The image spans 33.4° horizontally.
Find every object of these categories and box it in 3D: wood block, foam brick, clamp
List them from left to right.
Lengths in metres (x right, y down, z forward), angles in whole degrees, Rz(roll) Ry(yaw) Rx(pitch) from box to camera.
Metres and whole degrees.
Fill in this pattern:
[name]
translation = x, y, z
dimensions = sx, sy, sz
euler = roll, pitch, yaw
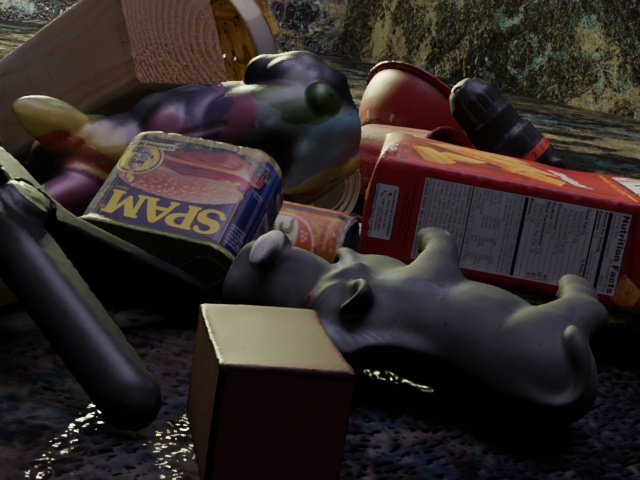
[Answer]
[clamp]
translation = -0.136, -0.006, 0.501
dimensions = 0.210, 0.036, 0.164
euler = 40, 10, 1
[wood block]
translation = -0.182, -0.137, 0.889
dimensions = 0.090, 0.090, 0.207
euler = -8, -8, -45
[foam brick]
translation = -0.022, 0.061, 0.423
dimensions = 0.053, 0.051, 0.078
euler = 5, 13, -12

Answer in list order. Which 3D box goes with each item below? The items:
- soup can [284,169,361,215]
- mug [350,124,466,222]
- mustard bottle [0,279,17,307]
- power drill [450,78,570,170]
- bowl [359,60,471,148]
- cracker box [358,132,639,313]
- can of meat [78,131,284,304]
[soup can]
translation = -0.023, -0.053, 0.887
dimensions = 0.068, 0.068, 0.102
euler = -2, 17, -39
[mug]
translation = 0.062, -0.048, 0.908
dimensions = 0.082, 0.093, 0.117
euler = 13, 49, 38
[mustard bottle]
translation = -0.189, 0.000, 0.554
dimensions = 0.096, 0.058, 0.191
euler = 22, 14, 5
[power drill]
translation = 0.172, -0.063, 0.909
dimensions = 0.184, 0.057, 0.187
euler = 52, 11, -5
[bowl]
translation = 0.092, -0.100, 1.077
dimensions = 0.055, 0.162, 0.162
euler = -43, 40, -22
[cracker box]
translation = 0.137, -0.015, 0.680
dimensions = 0.214, 0.072, 0.164
euler = 10, 11, 4
[can of meat]
translation = -0.079, -0.013, 0.611
dimensions = 0.102, 0.057, 0.083
euler = 12, 47, 13
